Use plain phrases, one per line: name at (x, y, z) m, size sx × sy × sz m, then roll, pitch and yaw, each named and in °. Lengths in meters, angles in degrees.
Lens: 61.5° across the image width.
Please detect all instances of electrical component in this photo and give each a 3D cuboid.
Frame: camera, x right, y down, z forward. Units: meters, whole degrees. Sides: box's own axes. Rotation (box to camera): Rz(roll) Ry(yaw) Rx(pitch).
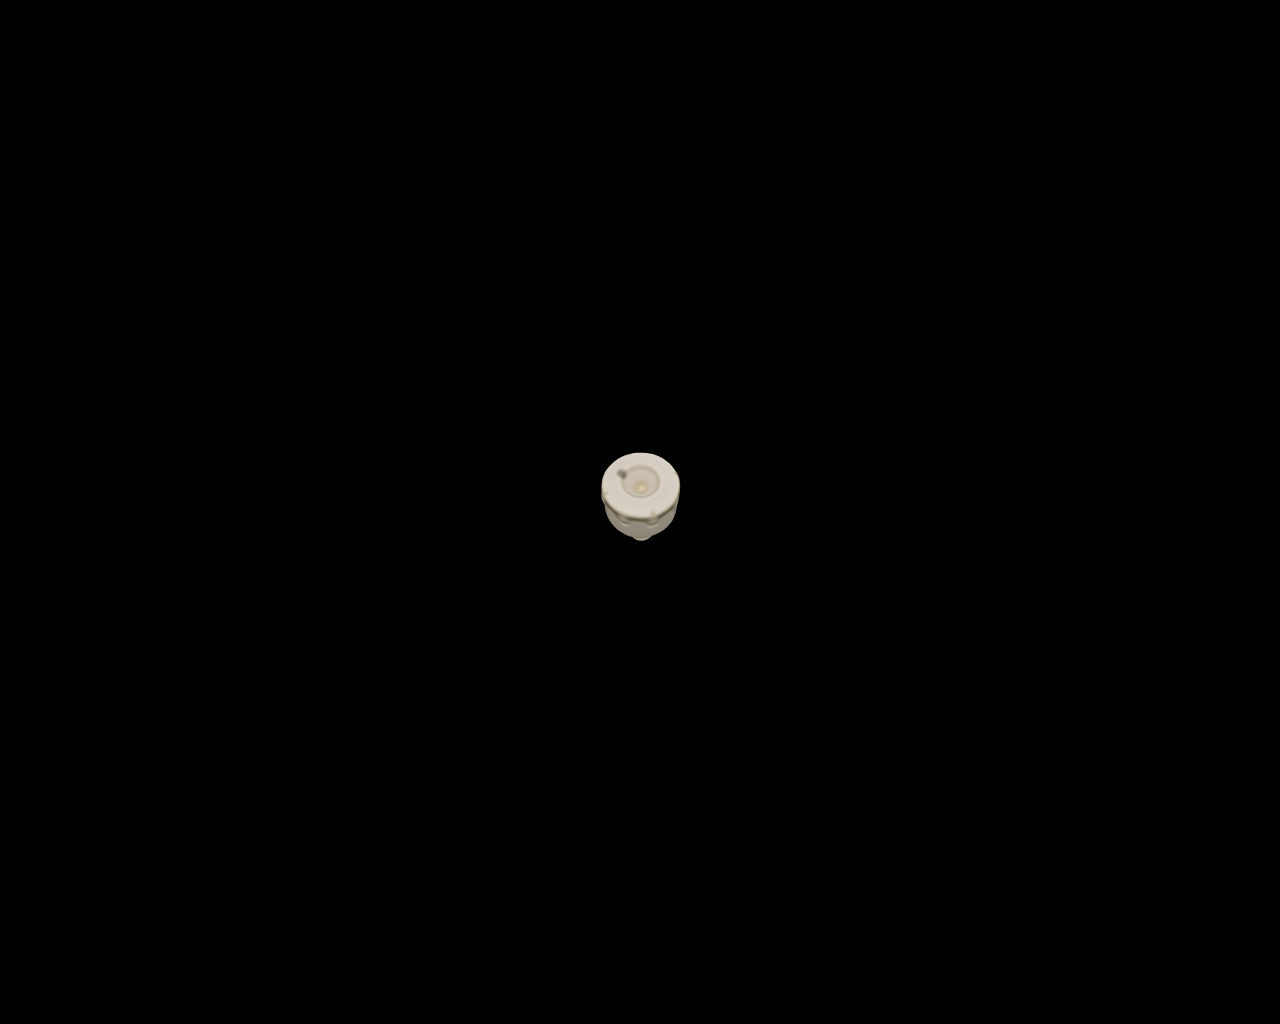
electrical component at (0.001, -0.003, 0.650) m, size 0.048 × 0.048 × 0.062 m, roll 0°, pitch -31°, yaw 0°
